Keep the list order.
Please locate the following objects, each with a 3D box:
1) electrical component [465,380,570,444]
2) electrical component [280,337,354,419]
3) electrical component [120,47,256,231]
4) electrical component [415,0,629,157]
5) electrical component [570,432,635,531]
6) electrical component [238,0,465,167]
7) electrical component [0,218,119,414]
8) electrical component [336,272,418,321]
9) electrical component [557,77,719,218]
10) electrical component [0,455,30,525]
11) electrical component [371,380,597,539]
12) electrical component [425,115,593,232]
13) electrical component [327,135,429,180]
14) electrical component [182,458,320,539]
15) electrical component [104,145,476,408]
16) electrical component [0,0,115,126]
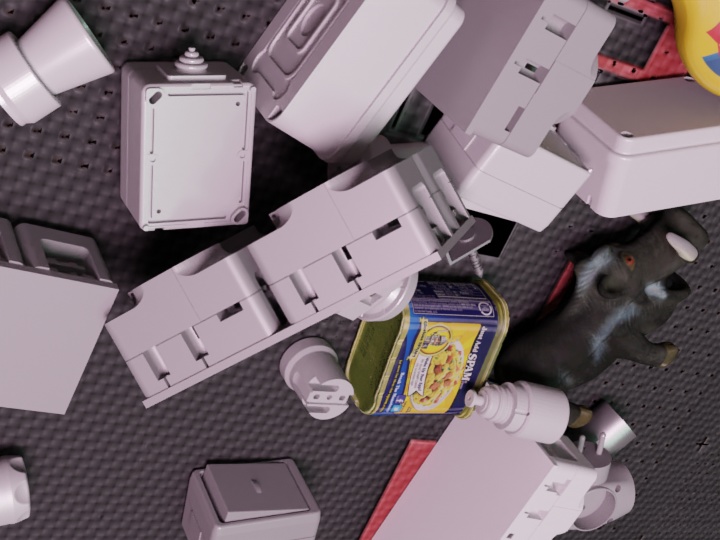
[{"bbox_3d":[0.110,0.097,0.757,0.078,0.040,0.040,14,115,-22],"label":"electrical component"},{"bbox_3d":[-0.029,0.075,0.738,0.040,0.046,0.040,-14,127,-19],"label":"electrical component"},{"bbox_3d":[-0.097,-0.077,0.590,0.062,0.061,0.096,-5,117,-25],"label":"electrical component"},{"bbox_3d":[0.103,-0.169,0.597,0.060,0.105,0.186,17,113,-36],"label":"electrical component"},{"bbox_3d":[0.180,0.164,0.863,0.077,0.044,0.079,-4,117,-19],"label":"electrical component"},{"bbox_3d":[-0.006,-0.123,0.591,0.057,0.078,0.113,29,106,-36],"label":"electrical component"},{"bbox_3d":[-0.223,0.016,0.583,0.150,0.061,0.089,13,115,-34],"label":"electrical component"},{"bbox_3d":[0.000,0.000,0.692,0.078,0.058,0.057,-38,137,28],"label":"electrical component"},{"bbox_3d":[0.195,-0.085,0.724,0.113,0.078,0.057,-10,129,-22],"label":"electrical component"},{"bbox_3d":[-0.241,0.141,0.675,0.062,0.043,0.043,-8,125,-22],"label":"electrical component"},{"bbox_3d":[0.094,0.193,0.847,0.060,0.105,0.186,18,112,-36],"label":"electrical component"},{"bbox_3d":[0.097,-0.067,0.692,0.096,0.061,0.061,20,119,-36],"label":"electrical component"},{"bbox_3d":[0.014,-0.061,0.666,0.055,0.045,0.045,6,119,-31],"label":"electrical component"},{"bbox_3d":[-0.072,0.175,0.775,0.096,0.061,0.061,-2,123,-27],"label":"electrical component"},{"bbox_3d":[-0.039,-0.003,0.601,0.186,0.105,0.060,-27,94,19],"label":"electrical component"},{"bbox_3d":[-0.160,-0.105,0.544,0.055,0.045,0.045,-34,131,-2],"label":"electrical component"}]
